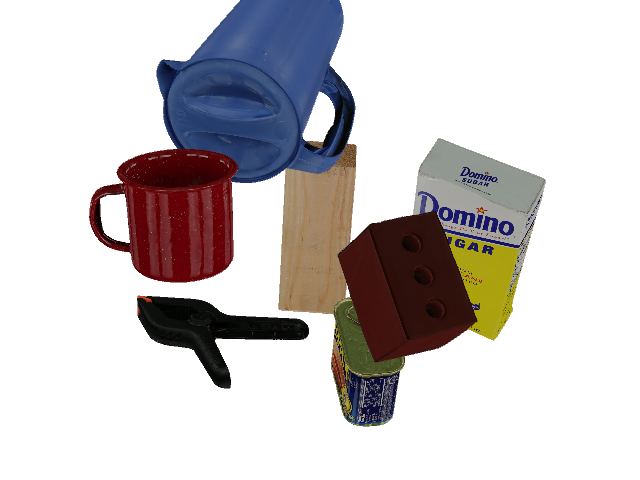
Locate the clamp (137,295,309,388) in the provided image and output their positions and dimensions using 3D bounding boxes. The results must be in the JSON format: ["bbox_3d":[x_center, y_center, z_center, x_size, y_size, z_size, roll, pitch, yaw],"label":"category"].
[{"bbox_3d":[-0.140,0.110,1.257,0.210,0.036,0.164,14,24,24],"label":"clamp"}]

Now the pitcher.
[{"bbox_3d":[-0.045,-0.170,1.060,0.145,0.149,0.242,-7,35,23],"label":"pitcher"}]

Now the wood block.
[{"bbox_3d":[-0.005,-0.018,1.393,0.090,0.206,0.091,4,25,0],"label":"wood block"}]

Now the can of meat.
[{"bbox_3d":[0.044,0.120,1.052,0.057,0.084,0.102,-4,43,-9],"label":"can of meat"}]

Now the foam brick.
[{"bbox_3d":[0.053,0.030,0.672,0.052,0.078,0.051,-12,-16,-28],"label":"foam brick"}]

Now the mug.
[{"bbox_3d":[-0.122,-0.018,0.836,0.117,0.081,0.093,-3,24,-7],"label":"mug"}]

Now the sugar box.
[{"bbox_3d":[0.121,0.004,0.876,0.093,0.048,0.176,23,-32,17],"label":"sugar box"}]
